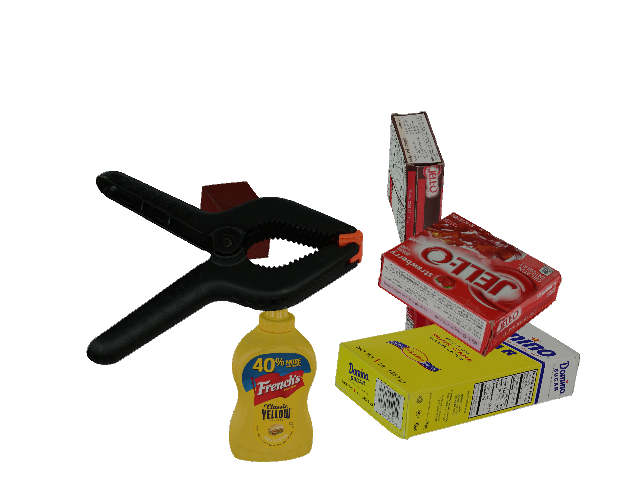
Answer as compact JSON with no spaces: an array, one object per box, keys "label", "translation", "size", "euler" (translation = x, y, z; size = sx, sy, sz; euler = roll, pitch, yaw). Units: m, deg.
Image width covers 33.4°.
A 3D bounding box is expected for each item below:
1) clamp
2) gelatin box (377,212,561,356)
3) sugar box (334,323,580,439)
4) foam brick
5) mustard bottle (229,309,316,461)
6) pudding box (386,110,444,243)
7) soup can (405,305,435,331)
[{"label":"clamp","translation":[-0.075,0.003,0.799],"size":[0.210,0.164,0.036],"euler":[-10,-32,-6]},{"label":"gelatin box","translation":[0.093,0.024,0.668],"size":[0.089,0.030,0.073],"euler":[33,44,32]},{"label":"sugar box","translation":[0.110,0.102,0.848],"size":[0.175,0.048,0.093],"euler":[-11,27,-32]},{"label":"foam brick","translation":[-0.089,-0.020,1.106],"size":[0.052,0.051,0.078],"euler":[-6,31,-23]},{"label":"mustard bottle","translation":[-0.053,0.156,1.221],"size":[0.096,0.192,0.058],"euler":[0,17,-12]},{"label":"pudding box","translation":[0.088,-0.057,0.992],"size":[0.039,0.090,0.113],"euler":[-2,31,-5]},{"label":"soup can","translation":[0.138,0.098,1.306],"size":[0.068,0.102,0.068],"euler":[2,23,-1]}]
